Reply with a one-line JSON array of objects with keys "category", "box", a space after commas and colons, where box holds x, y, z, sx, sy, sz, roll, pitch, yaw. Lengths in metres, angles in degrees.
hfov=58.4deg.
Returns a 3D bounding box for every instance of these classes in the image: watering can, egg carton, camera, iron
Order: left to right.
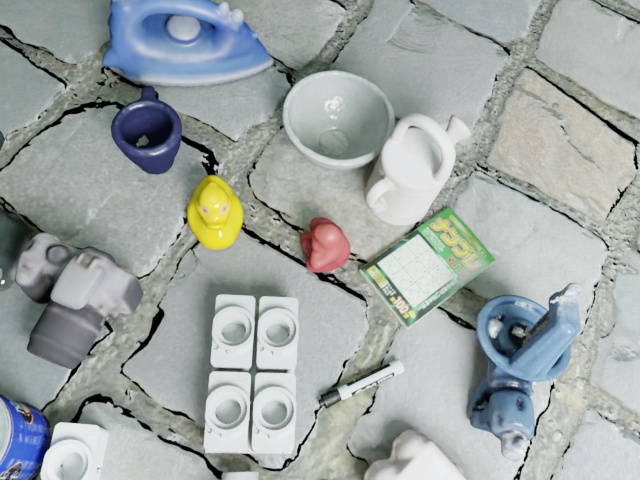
[{"category": "camera", "box": [-0.310, 0.076, 0.696, 0.143, 0.101, 0.137, 22, 66, 2]}, {"category": "iron", "box": [-0.196, -0.317, 0.857, 0.258, 0.141, 0.118, 0, 67, -8]}, {"category": "watering can", "box": [0.133, -0.109, 0.787, 0.101, 0.194, 0.173, 28, 66, 4]}, {"category": "egg carton", "box": [0.128, 0.308, 0.677, 0.107, 0.069, 0.150, -40, 78, -21]}]

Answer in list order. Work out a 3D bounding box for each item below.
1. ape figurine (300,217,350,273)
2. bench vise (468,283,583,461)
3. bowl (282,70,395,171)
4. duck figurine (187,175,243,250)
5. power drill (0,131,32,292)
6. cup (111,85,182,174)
[{"category": "ape figurine", "box": [0.007, 0.003, 0.777, 0.076, 0.092, 0.078, 24, 66, 3]}, {"category": "bench vise", "box": [0.258, 0.147, 0.682, 0.121, 0.219, 0.207, -3, 67, -9]}, {"category": "bowl", "box": [0.024, -0.167, 0.861, 0.167, 0.074, 0.167, 3, 67, -7]}, {"category": "duck figurine", "box": [-0.144, -0.048, 0.781, 0.077, 0.086, 0.104, -5, 68, -10]}, {"category": "power drill", "box": [-0.417, -0.016, 0.661, 0.075, 0.208, 0.229, 10, 66, -3]}, {"category": "cup", "box": [-0.237, -0.146, 0.804, 0.092, 0.095, 0.117, -3, 68, -9]}]
